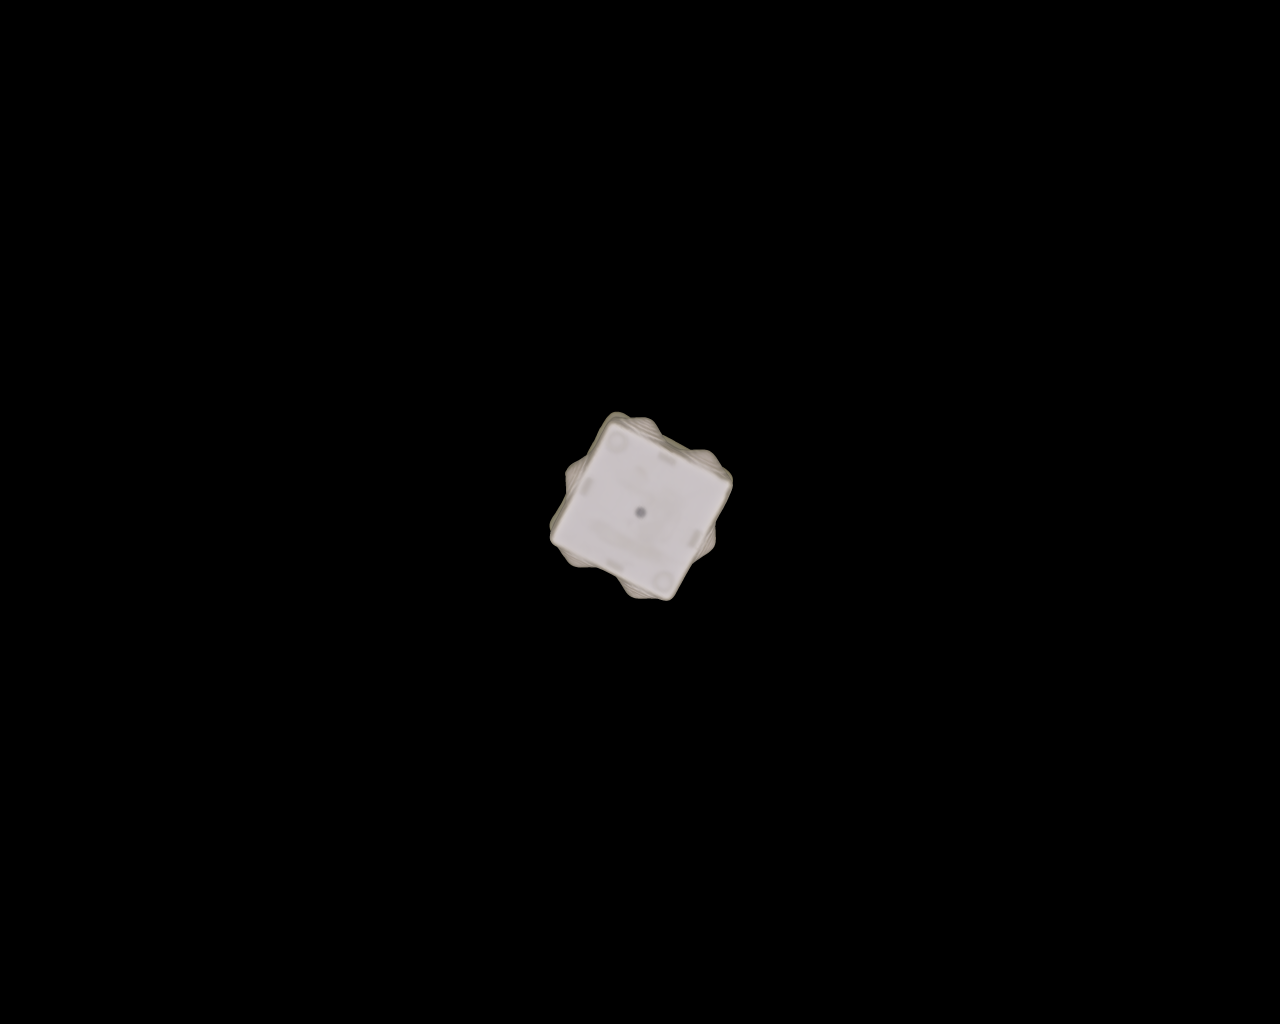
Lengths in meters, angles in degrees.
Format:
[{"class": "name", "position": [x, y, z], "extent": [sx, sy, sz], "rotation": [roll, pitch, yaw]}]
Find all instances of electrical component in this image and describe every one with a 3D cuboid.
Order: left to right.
[{"class": "electrical component", "position": [0.001, -0.003, 0.650], "extent": [0.100, 0.099, 0.048], "rotation": [28, 7, -4]}]
